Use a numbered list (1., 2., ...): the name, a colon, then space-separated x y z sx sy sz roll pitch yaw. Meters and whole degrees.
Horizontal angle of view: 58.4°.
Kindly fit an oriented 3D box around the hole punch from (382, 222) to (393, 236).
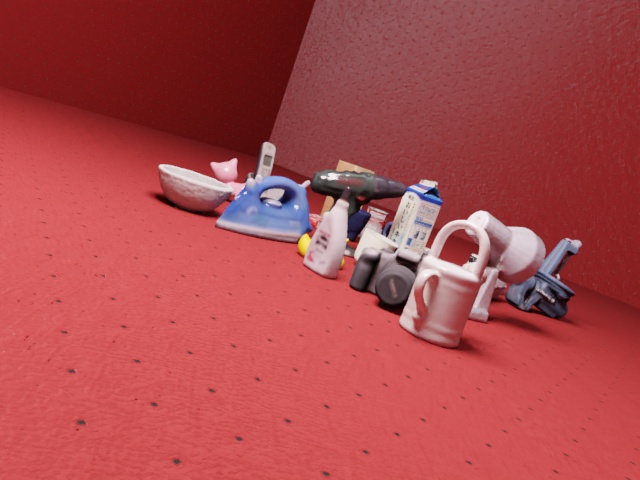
1. hole punch: 0.240 -0.015 1.786 0.109 0.091 0.101 18 9 -12

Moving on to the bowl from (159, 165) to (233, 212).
1. bowl: -0.282 -0.105 1.261 0.167 0.075 0.167 19 9 -3

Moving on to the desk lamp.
1. desk lamp: 0.341 0.055 1.180 0.204 0.213 0.117 14 10 -30

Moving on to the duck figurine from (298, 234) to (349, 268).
1. duck figurine: 0.011 0.004 1.192 0.104 0.086 0.078 21 9 10

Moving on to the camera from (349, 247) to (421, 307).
1. camera: 0.128 0.064 1.036 0.143 0.101 0.137 21 9 12

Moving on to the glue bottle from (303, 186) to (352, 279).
1. glue bottle: 0.025 -0.019 1.078 0.037 0.173 0.077 10 13 -46

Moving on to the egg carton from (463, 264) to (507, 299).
1. egg carton: 0.421 0.109 1.496 0.107 0.069 0.151 25 10 31

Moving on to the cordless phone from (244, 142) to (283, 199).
1. cordless phone: -0.148 -0.192 1.718 0.093 0.185 0.148 26 11 35

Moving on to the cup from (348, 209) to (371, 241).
1. cup: 0.080 -0.049 1.635 0.118 0.095 0.091 14 11 -34

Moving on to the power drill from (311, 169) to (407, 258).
1. power drill: 0.075 -0.070 1.386 0.230 0.208 0.075 17 9 -15

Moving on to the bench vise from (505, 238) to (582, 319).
1. bench vise: 0.600 0.091 1.503 0.208 0.220 0.121 13 11 -37

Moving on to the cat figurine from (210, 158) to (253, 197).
1. cat figurine: -0.240 -0.162 1.555 0.127 0.118 0.067 22 9 13

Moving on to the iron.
1. iron: -0.113 -0.081 1.262 0.118 0.141 0.259 25 11 34

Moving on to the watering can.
1. watering can: 0.208 0.062 0.915 0.100 0.194 0.173 22 9 18
